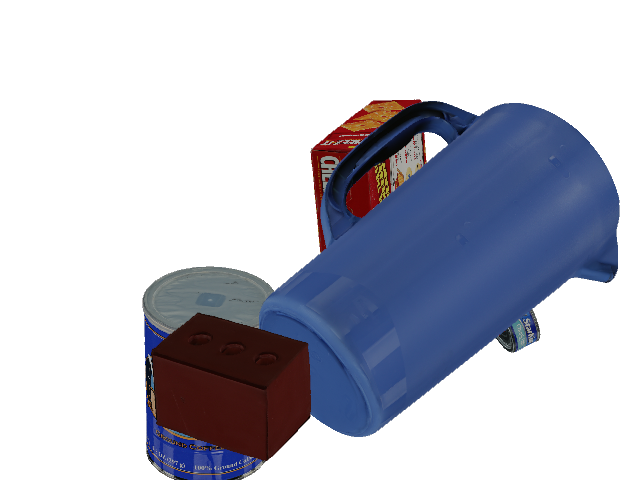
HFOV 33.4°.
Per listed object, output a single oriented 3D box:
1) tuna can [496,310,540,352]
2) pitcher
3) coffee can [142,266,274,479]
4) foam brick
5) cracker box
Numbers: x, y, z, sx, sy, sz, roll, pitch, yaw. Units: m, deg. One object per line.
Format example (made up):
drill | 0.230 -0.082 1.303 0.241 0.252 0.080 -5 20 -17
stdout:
tuna can | 0.210 0.082 1.204 0.033 0.086 0.086 -26 3 -7
pitcher | 0.071 0.012 0.719 0.242 0.145 0.149 -36 29 -28
coffee can | -0.088 0.106 0.842 0.103 0.140 0.103 3 27 -2
foam brick | -0.051 0.083 0.615 0.078 0.051 0.052 13 27 23
cracker box | 0.060 -0.052 1.177 0.072 0.164 0.213 2 21 21
